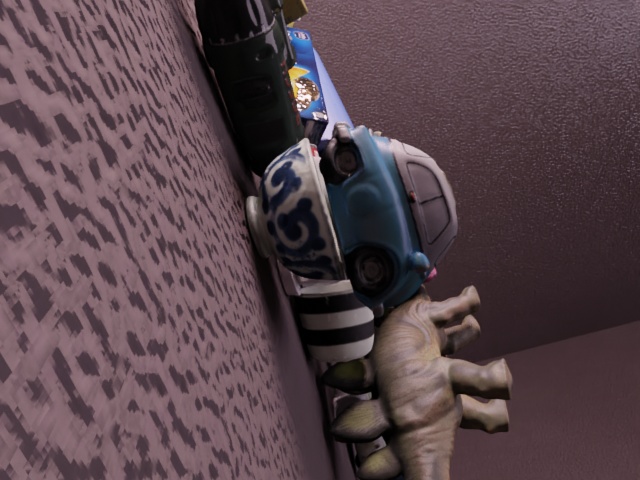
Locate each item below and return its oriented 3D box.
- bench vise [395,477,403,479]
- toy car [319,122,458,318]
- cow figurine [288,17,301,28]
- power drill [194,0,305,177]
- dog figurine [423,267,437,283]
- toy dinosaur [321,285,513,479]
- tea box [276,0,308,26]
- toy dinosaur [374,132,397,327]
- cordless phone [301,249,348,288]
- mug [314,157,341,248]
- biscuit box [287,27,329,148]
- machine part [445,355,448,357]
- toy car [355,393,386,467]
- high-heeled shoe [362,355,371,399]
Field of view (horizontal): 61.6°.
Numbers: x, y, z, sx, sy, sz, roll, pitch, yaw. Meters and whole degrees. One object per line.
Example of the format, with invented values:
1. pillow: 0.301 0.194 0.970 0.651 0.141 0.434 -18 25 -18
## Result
1. bench vise: 0.133 0.371 0.806 0.240 0.129 0.223 113 -24 -72
2. toy car: 0.060 -0.024 0.450 0.109 0.103 0.161 -85 162 -86
3. cow figurine: -0.091 -0.342 0.803 0.167 0.098 0.068 -70 154 -52
4. power drill: -0.063 -0.190 0.507 0.207 0.086 0.231 -108 -178 -57
5. dog figurine: 0.080 -0.042 0.701 0.191 0.109 0.219 -82 153 -43
6. toy dinosaur: 0.106 0.173 0.596 0.472 0.199 0.104 -82 160 -63
7. tea box: -0.085 -0.344 0.642 0.169 0.068 0.098 50 17 -54
8. toy dinosaur: 0.103 0.022 0.909 0.131 0.192 0.404 -152 -112 -67
9. cordless phone: 0.010 0.072 0.727 0.184 0.089 0.146 -75 152 -62
10. mug: 0.021 -0.042 0.539 0.109 0.107 0.081 117 -2 -61
11. biscuit box: -0.038 -0.197 0.690 0.062 0.059 0.203 118 -29 -45
12. machine part: 0.135 0.195 1.065 0.087 0.202 0.201 63 12 -58
13. toy car: 0.067 0.268 0.816 0.202 0.056 0.073 -96 170 -70
14. high-heeled shoe: 0.087 0.144 0.793 0.086 0.145 0.249 32 40 -45
